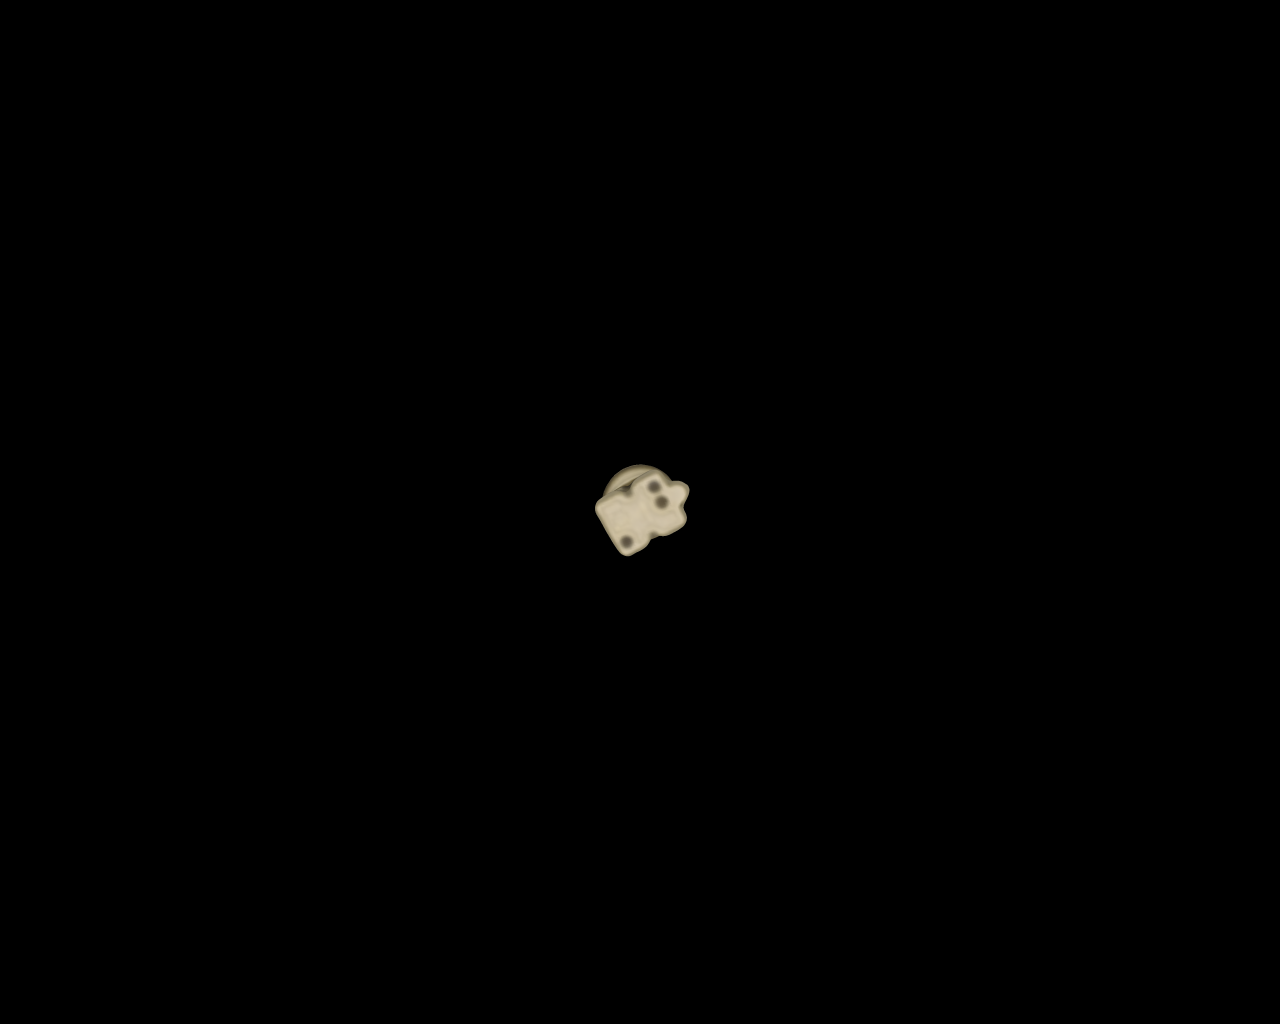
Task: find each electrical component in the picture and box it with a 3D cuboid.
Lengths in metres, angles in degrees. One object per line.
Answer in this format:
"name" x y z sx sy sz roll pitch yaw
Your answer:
"electrical component" 0.001 -0.003 0.650 0.066 0.048 0.055 -28 7 4
